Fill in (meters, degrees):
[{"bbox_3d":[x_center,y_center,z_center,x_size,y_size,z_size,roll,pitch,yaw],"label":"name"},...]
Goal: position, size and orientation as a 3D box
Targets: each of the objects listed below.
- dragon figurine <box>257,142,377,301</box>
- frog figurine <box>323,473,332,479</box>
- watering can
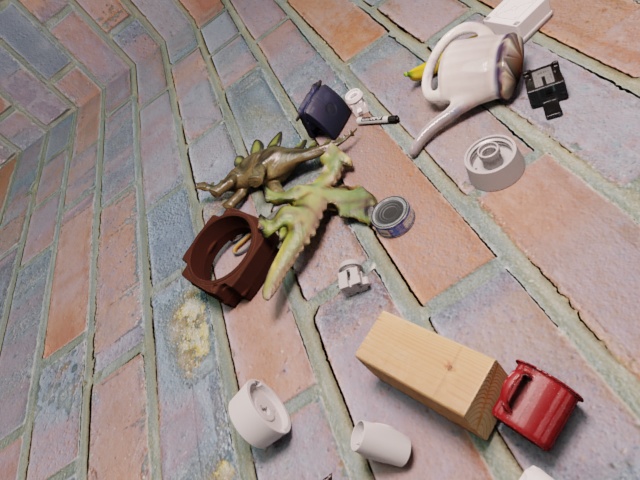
[{"bbox_3d":[0.003,-0.056,1.117,0.242,0.120,0.420,-13,48,17],"label":"dragon figurine"},{"bbox_3d":[0.020,0.420,0.695,0.139,0.120,0.161,-32,72,-29],"label":"frog figurine"},{"bbox_3d":[0.321,-0.336,1.131,0.224,0.103,0.352,6,72,39],"label":"watering can"}]
